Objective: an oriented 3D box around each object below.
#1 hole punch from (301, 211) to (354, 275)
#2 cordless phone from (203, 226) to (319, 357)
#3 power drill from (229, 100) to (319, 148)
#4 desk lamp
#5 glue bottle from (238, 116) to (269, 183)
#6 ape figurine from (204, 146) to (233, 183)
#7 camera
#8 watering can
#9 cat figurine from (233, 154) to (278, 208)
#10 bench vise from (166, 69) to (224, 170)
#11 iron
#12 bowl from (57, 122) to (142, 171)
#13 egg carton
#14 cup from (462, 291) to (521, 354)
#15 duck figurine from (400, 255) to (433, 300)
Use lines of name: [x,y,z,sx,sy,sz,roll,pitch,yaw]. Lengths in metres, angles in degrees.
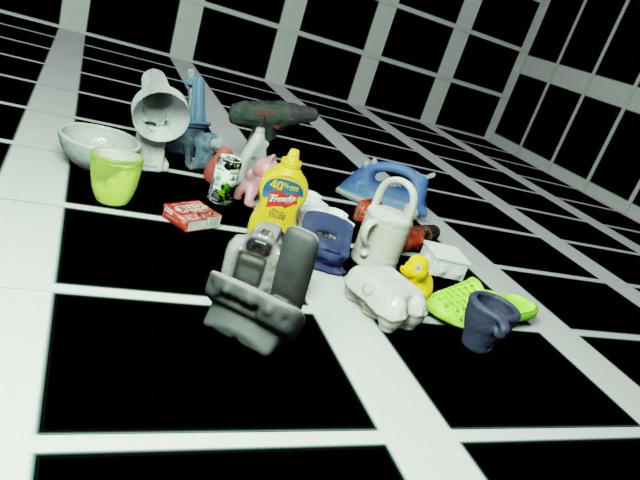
hole punch: [0.010,0.004,1.112,0.109,0.091,0.101,16,21,-7]
cordless phone: [-0.078,0.051,0.797,0.147,0.185,0.094,22,22,9]
power drill: [-0.133,-0.266,1.490,0.230,0.208,0.075,8,23,-24]
desk lamp: [-0.374,-0.262,1.274,0.118,0.213,0.202,6,25,-29]
glue bottle: [-0.159,-0.222,1.410,0.078,0.173,0.037,-2,29,-42]
ape figurine: [-0.230,-0.175,1.349,0.076,0.092,0.077,15,22,-9]
camera: [-0.079,0.020,0.986,0.143,0.101,0.137,19,21,2]
watering can: [0.142,-0.040,1.184,0.100,0.194,0.173,22,22,9]
cat figurine: [-0.137,-0.146,1.319,0.067,0.118,0.128,26,23,19]
bench vise: [-0.295,-0.294,1.407,0.207,0.220,0.122,25,22,16]
iron: [0.184,-0.155,1.571,0.258,0.141,0.118,19,21,1]
bowl: [-0.465,-0.185,1.203,0.167,0.075,0.167,16,21,-6]
egg carton: [0.112,0.098,0.997,0.107,0.069,0.149,0,28,-39]
cup: [0.284,0.153,0.970,0.092,0.095,0.117,16,21,-7]
duck figurine: [0.184,0.070,1.102,0.105,0.086,0.077,-1,29,-41]
